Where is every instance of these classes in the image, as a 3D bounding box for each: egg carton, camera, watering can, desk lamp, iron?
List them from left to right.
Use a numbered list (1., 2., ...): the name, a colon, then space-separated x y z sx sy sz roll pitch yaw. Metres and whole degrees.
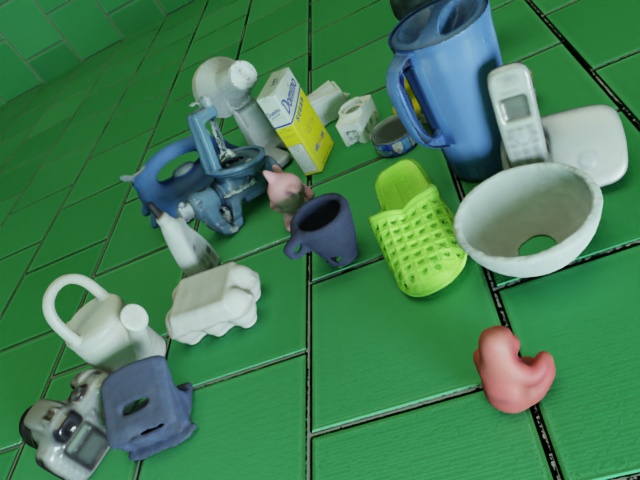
1. camera: -0.360 0.249 0.809 0.136 0.101 0.143 -1 47 36
2. watering can: -0.318 0.125 0.843 0.172 0.195 0.101 -23 37 14
3. iron: -0.271 -0.146 1.169 0.258 0.142 0.118 -41 37 -11
4. egg carton: -0.160 0.096 0.866 0.150 0.070 0.107 -20 38 17
5. desk lamp: -0.145 -0.269 1.155 0.118 0.214 0.202 -45 38 -16

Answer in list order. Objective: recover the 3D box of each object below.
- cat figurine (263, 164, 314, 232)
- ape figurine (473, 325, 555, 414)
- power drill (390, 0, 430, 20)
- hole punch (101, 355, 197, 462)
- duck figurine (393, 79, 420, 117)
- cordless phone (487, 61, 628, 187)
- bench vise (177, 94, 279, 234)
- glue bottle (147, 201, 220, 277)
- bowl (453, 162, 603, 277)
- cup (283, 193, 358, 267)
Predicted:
1. cat figurine: -0.056 -0.082 0.953 0.067 0.118 0.127 -28 36 6
2. ape figurine: 0.182 0.119 0.562 0.077 0.092 0.076 19 60 47
3. power drill: 0.255 -0.436 1.054 0.229 0.209 0.075 -19 38 19
4. hole punch: -0.229 0.220 0.753 0.108 0.091 0.101 -26 36 9
5. duck figurine: 0.169 -0.274 1.035 0.104 0.086 0.077 -7 43 31
6. cordless phone: 0.289 -0.144 0.708 0.147 0.186 0.094 -14 40 24
7. bench vise: -0.179 -0.130 1.014 0.121 0.220 0.207 -2 46 36
8. glue bottle: -0.226 0.000 0.938 0.037 0.174 0.078 -20 38 17
9. bowl: 0.249 -0.012 0.680 0.167 0.075 0.167 -20 38 17
10. cup: 0.008 0.003 0.826 0.118 0.095 0.091 -45 38 -17
